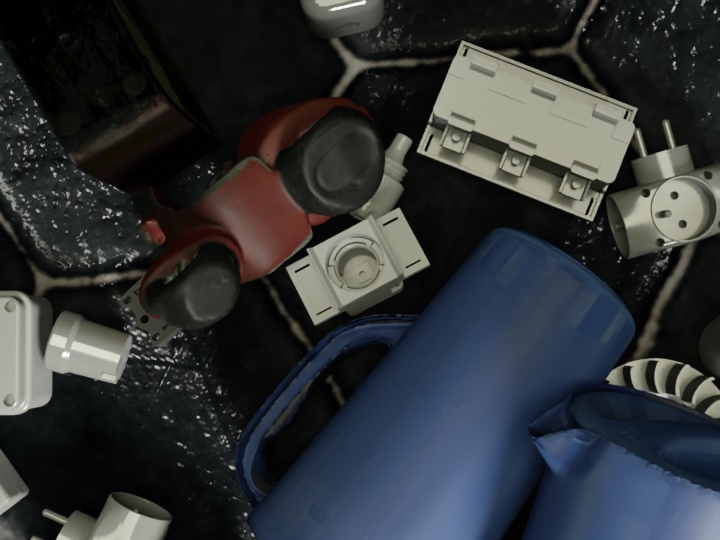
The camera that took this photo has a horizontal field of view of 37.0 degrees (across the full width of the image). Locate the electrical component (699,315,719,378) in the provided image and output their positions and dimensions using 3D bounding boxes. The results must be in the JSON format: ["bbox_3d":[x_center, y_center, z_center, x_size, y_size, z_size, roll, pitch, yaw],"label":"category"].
[{"bbox_3d":[0.250,0.032,0.663,0.043,0.077,0.079,30,88,4],"label":"electrical component"}]

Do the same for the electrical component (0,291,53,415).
[{"bbox_3d":[-0.262,0.053,0.695,0.113,0.057,0.078,-1,87,2],"label":"electrical component"}]

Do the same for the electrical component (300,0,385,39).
[{"bbox_3d":[-0.018,-0.206,0.697,0.054,0.059,0.095,-12,86,2],"label":"electrical component"}]

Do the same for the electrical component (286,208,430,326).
[{"bbox_3d":[0.000,0.000,0.682,0.081,0.064,0.042,-27,79,1],"label":"electrical component"}]

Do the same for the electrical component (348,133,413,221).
[{"bbox_3d":[0.014,-0.060,0.700,0.035,0.035,0.061,30,86,4],"label":"electrical component"}]

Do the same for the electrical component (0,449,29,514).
[{"bbox_3d":[-0.258,0.133,0.680,0.047,0.076,0.065,-37,86,0],"label":"electrical component"}]

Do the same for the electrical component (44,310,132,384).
[{"bbox_3d":[-0.176,0.052,0.700,0.046,0.040,0.040,17,88,-2],"label":"electrical component"}]

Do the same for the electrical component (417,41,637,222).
[{"bbox_3d":[0.107,-0.091,0.683,0.121,0.063,0.078,22,88,4],"label":"electrical component"}]

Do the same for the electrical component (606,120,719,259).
[{"bbox_3d":[0.196,-0.055,0.686,0.077,0.044,0.079,-16,90,2],"label":"electrical component"}]

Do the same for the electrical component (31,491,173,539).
[{"bbox_3d":[-0.172,0.179,0.690,0.079,0.043,0.077,23,88,3],"label":"electrical component"}]
